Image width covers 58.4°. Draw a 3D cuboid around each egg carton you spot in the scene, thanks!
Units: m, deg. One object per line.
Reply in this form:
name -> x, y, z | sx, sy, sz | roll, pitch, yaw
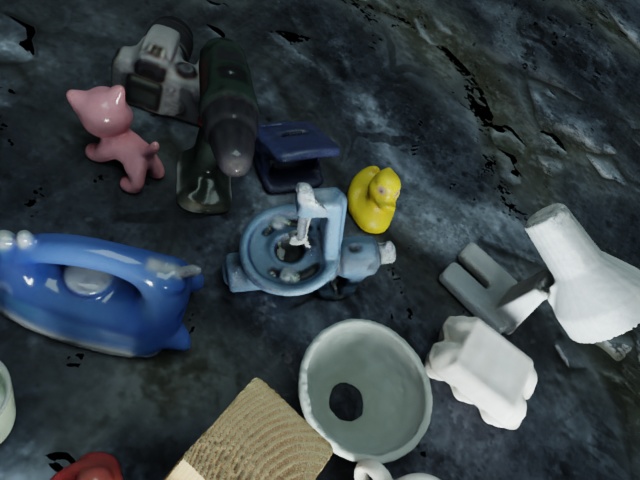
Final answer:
egg carton -> 0.215, 0.173, 0.762 | 0.150, 0.069, 0.107 | 37, 53, 1

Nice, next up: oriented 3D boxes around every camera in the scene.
camera -> -0.209, -0.258, 0.820 | 0.143, 0.100, 0.137 | 17, 56, -13

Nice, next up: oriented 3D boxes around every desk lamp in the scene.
desk lamp -> 0.305, 0.056, 0.782 | 0.203, 0.213, 0.118 | 44, 54, 6

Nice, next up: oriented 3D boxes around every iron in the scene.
iron -> -0.249, 0.035, 0.600 | 0.259, 0.141, 0.118 | 14, 56, -15

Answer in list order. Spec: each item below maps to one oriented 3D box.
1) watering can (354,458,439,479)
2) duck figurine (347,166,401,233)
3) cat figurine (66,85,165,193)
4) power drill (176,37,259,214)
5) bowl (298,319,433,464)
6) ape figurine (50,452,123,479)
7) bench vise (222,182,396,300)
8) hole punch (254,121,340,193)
watering can -> 0.104, 0.290, 0.566 | 0.173, 0.194, 0.101 | 32, 54, -2
duck figurine -> 0.088, -0.073, 0.845 | 0.078, 0.086, 0.104 | 7, 58, -19
cat figurine -> -0.252, -0.139, 0.719 | 0.128, 0.117, 0.067 | 38, 54, 2
power drill -> -0.126, -0.125, 0.708 | 0.076, 0.208, 0.229 | 4, 59, -21
bowl -> 0.044, 0.184, 0.678 | 0.168, 0.074, 0.167 | 11, 57, -17
ape figurine -> -0.212, 0.232, 0.529 | 0.078, 0.092, 0.076 | 32, 54, -2
bench vise -> 0.001, -0.008, 0.685 | 0.208, 0.219, 0.121 | -17, 68, -30
hole punch -> -0.042, -0.133, 0.822 | 0.109, 0.091, 0.101 | -13, 67, -29
